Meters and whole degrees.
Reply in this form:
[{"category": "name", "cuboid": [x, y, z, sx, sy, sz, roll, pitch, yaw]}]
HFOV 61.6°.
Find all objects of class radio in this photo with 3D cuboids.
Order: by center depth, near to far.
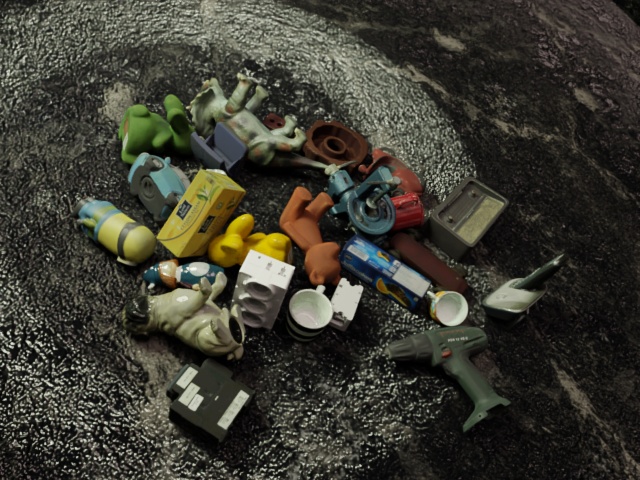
[{"category": "radio", "cuboid": [0.365, -0.059, 1.353, 0.131, 0.073, 0.229, 39, 51, 13]}]

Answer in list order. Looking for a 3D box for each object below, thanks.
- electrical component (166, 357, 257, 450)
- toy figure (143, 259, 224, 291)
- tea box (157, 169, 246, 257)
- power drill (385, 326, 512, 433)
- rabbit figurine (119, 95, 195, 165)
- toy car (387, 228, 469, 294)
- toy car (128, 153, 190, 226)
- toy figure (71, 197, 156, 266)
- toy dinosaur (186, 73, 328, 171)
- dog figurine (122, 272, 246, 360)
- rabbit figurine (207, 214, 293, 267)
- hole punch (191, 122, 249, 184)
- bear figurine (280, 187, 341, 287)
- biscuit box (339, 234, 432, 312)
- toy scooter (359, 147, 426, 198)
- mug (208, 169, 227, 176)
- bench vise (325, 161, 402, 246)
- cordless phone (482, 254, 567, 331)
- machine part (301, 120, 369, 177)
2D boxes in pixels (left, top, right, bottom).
[{"category": "electrical component", "cuboid": [-0.192, 0.271, 0.916, 0.134, 0.058, 0.115, 32, 48, 8]}, {"category": "toy figure", "cuboid": [-0.268, 0.068, 1.055, 0.154, 0.057, 0.064, 6, 13, -12]}, {"category": "tea box", "cuboid": [-0.235, -0.051, 1.072, 0.068, 0.169, 0.098, 40, 14, 14]}, {"category": "power drill", "cuboid": [0.263, 0.269, 1.064, 0.232, 0.086, 0.207, -11, 49, -29]}, {"category": "rabbit figurine", "cuboid": [-0.359, -0.252, 1.233, 0.170, 0.159, 0.121, 5, 40, -34]}, {"category": "toy car", "cuboid": [0.246, 0.058, 1.234, 0.202, 0.053, 0.089, 38, 67, 12]}, {"category": "toy car", "cuboid": [-0.326, -0.110, 1.149, 0.162, 0.109, 0.103, 50, 36, 11]}, {"category": "toy figure", "cuboid": [-0.405, -0.020, 1.056, 0.180, 0.089, 0.082, 38, 59, 10]}, {"category": "toy dinosaur", "cuboid": [-0.161, -0.252, 1.299, 0.405, 0.192, 0.131, 47, 16, 3]}, {"category": "dog figurine", "cuboid": [-0.245, 0.160, 0.962, 0.191, 0.121, 0.172, -24, 78, 12]}, {"category": "rabbit figurine", "cuboid": [-0.149, 0.030, 1.079, 0.173, 0.162, 0.122, 10, 61, 12]}, {"category": "hole punch", "cuboid": [-0.238, -0.189, 1.227, 0.142, 0.115, 0.092, 42, 46, 12]}, {"category": "bear figurine", "cuboid": [-0.004, 0.000, 1.150, 0.120, 0.132, 0.196, 10, 36, -49]}, {"category": "biscuit box", "cuboid": [0.139, 0.071, 1.182, 0.203, 0.062, 0.059, 33, 51, 9]}, {"category": "toy scooter", "cuboid": [0.175, -0.163, 1.367, 0.135, 0.075, 0.184, -18, 58, -38]}, {"category": "mug", "cuboid": [-0.232, -0.110, 1.173, 0.081, 0.107, 0.110, 1, 55, -20]}, {"category": "bench vise", "cuboid": [0.103, -0.102, 1.203, 0.129, 0.240, 0.223, -15, 77, -27]}, {"category": "cordless phone", "cuboid": [0.459, 0.107, 1.181, 0.146, 0.184, 0.089, -27, 70, -34]}, {"category": "machine part", "cuboid": [0.036, -0.234, 1.396, 0.179, 0.056, 0.179, 10, 50, -12]}]
